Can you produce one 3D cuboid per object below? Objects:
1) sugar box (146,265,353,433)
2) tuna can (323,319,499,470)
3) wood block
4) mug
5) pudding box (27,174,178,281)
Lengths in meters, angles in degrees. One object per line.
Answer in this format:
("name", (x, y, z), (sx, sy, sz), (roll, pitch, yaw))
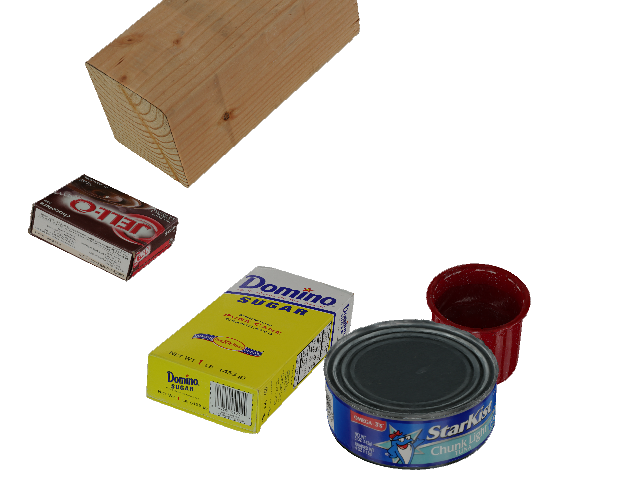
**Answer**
("sugar box", (-0.049, 0.078, 0.831), (0.093, 0.048, 0.176), (16, 29, 19))
("tuna can", (0.045, 0.075, 0.530), (0.086, 0.034, 0.086), (-2, 27, 1))
("wood block", (-0.070, -0.153, 0.844), (0.090, 0.205, 0.091), (33, -25, 27))
("mug", (0.142, 0.074, 0.992), (0.093, 0.081, 0.117), (-6, 39, -3))
("pudding box", (-0.206, -0.014, 1.019), (0.113, 0.039, 0.090), (23, 27, 11))
